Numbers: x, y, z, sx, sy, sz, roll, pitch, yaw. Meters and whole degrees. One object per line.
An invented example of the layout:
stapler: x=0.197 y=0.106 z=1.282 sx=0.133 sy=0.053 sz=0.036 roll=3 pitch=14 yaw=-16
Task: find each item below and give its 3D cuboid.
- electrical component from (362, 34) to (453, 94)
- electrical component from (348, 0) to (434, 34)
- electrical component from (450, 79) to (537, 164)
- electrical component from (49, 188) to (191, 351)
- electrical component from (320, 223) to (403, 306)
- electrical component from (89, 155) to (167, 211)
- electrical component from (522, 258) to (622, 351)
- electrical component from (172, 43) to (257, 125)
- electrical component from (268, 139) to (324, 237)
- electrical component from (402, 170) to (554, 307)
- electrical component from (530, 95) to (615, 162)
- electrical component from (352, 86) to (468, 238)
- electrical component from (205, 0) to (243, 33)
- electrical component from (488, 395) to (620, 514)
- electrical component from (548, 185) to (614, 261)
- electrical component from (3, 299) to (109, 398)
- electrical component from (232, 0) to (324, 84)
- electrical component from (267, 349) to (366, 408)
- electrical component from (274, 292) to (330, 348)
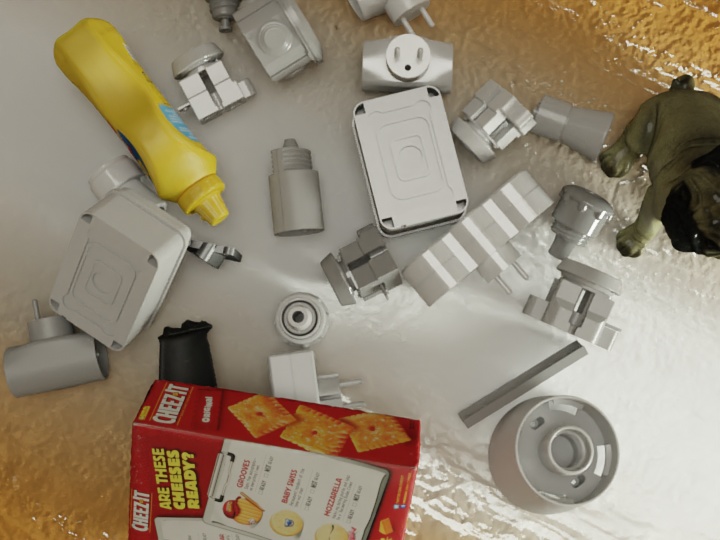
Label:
electrical component: x=0.040 y=-0.176 z=0.908 sx=0.077 sy=0.079 sz=0.044 roll=2 pitch=86 yaw=1
electrical component: x=0.035 y=-0.239 z=0.932 sx=0.077 sy=0.043 sz=0.079 roll=-31 pitch=85 yaw=-2
electrical component: x=0.110 y=-0.124 z=0.915 sx=0.055 sy=0.066 sz=0.048 roll=-44 pitch=126 yaw=6
electrical component: x=-0.196 y=-0.002 z=0.880 sx=0.078 sy=0.057 sz=0.113 roll=33 pitch=124 yaw=4
electrical component: x=0.000 y=0.000 z=0.908 sx=0.055 sy=0.048 sz=0.066 roll=-27 pitch=68 yaw=-2
electrical component: x=-0.199 y=-0.064 z=0.918 sx=0.045 sy=0.045 sz=0.055 roll=-37 pitch=85 yaw=-3
electrical component: x=0.184 y=0.026 z=0.897 sx=0.078 sy=0.058 sz=0.057 roll=24 pitch=91 yaw=2
electrical component: x=-0.131 y=-0.161 z=0.927 sx=0.066 sy=0.048 sz=0.055 roll=-28 pitch=92 yaw=-2
electrical component: x=-0.056 y=-0.072 z=0.918 sx=0.043 sy=0.043 sz=0.081 roll=-6 pitch=85 yaw=0
electrical component: x=0.110 y=-0.014 z=0.905 sx=0.138 sy=0.052 sz=0.073 roll=-40 pitch=85 yaw=-3
electrical component: x=0.179 y=-0.124 z=0.922 sx=0.065 sy=0.044 sz=0.044 roll=22 pitch=85 yaw=7
electrical component: x=0.042 y=-0.090 z=0.911 sx=0.078 sy=0.057 sz=0.113 roll=-14 pitch=85 yaw=-1
electrical component: x=-0.119 y=-0.246 z=0.937 sx=0.040 sy=0.040 sz=0.078 roll=-4 pitch=85 yaw=0
electrical component: x=0.163 y=0.153 z=0.896 sx=0.099 sy=0.064 sz=0.099 roll=2 pitch=76 yaw=-10
electrical component: x=0.182 y=-0.038 z=0.913 sx=0.048 sy=0.048 sz=0.062 roll=28 pitch=105 yaw=3
electrical component: x=-0.258 y=0.061 z=0.907 sx=0.077 sy=0.044 sz=0.079 roll=-12 pitch=85 yaw=0
electrical component: x=-0.069 y=-0.201 z=0.913 sx=0.051 sy=0.080 sz=0.080 roll=-31 pitch=85 yaw=3
electrical component: x=-0.034 y=0.107 z=0.899 sx=0.076 sy=0.047 sz=0.083 roll=-8 pitch=85 yaw=-2
electrical component: x=-0.050 y=0.041 z=0.898 sx=0.048 sy=0.062 sz=0.048 roll=0 pitch=85 yaw=0
